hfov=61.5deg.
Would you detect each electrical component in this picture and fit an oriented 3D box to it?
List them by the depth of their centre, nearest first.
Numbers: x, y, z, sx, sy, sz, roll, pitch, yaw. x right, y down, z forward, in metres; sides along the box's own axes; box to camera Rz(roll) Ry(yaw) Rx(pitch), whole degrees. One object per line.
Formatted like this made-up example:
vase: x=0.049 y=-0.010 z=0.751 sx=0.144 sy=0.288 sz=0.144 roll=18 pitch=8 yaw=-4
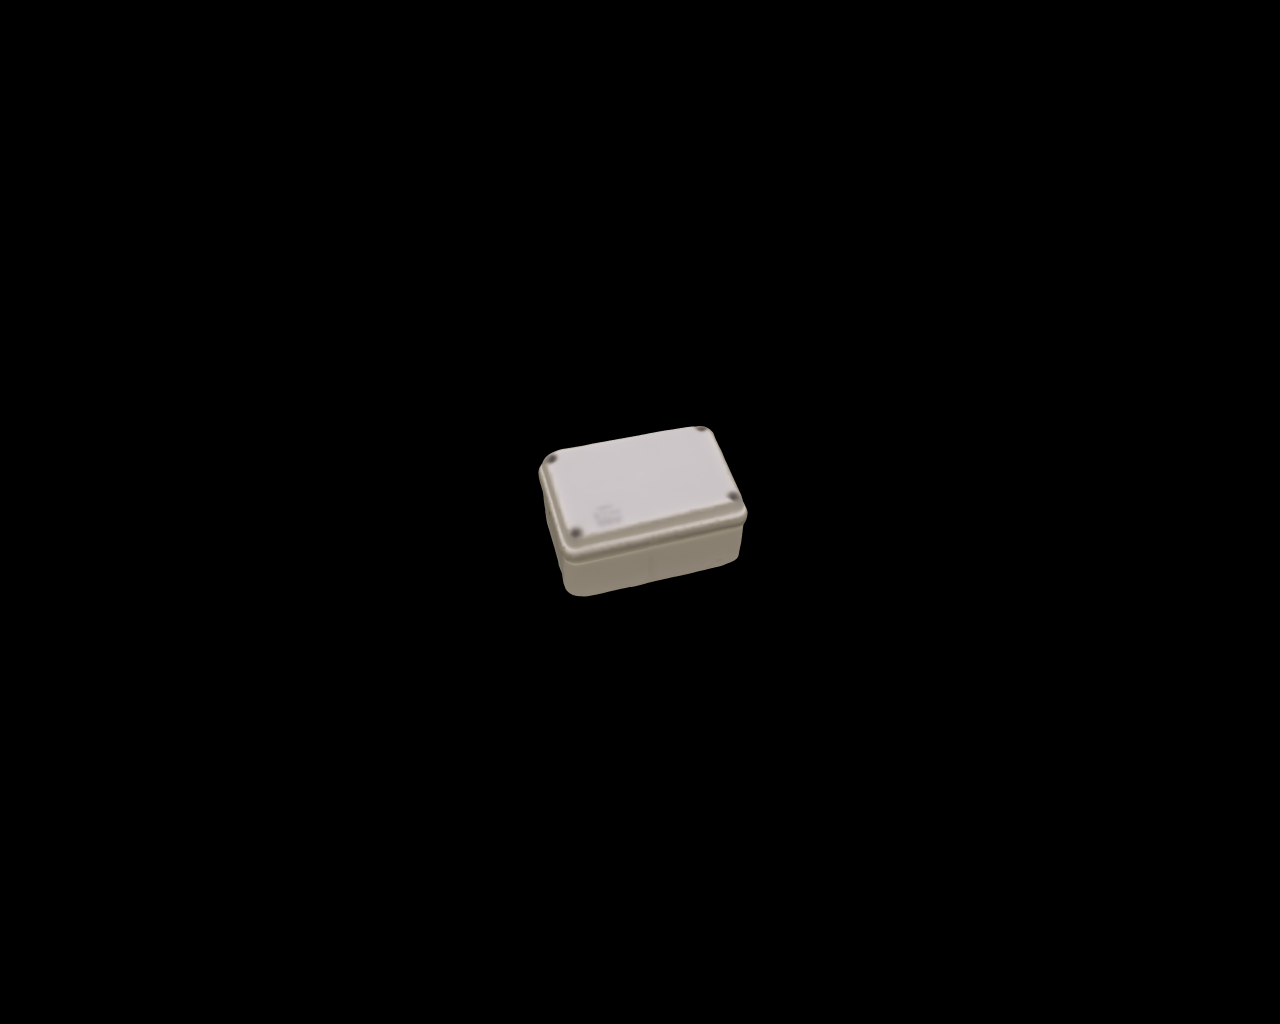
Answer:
electrical component: x=0.001 y=-0.003 z=0.650 sx=0.113 sy=0.078 sz=0.057 roll=-12 pitch=-39 yaw=-10
